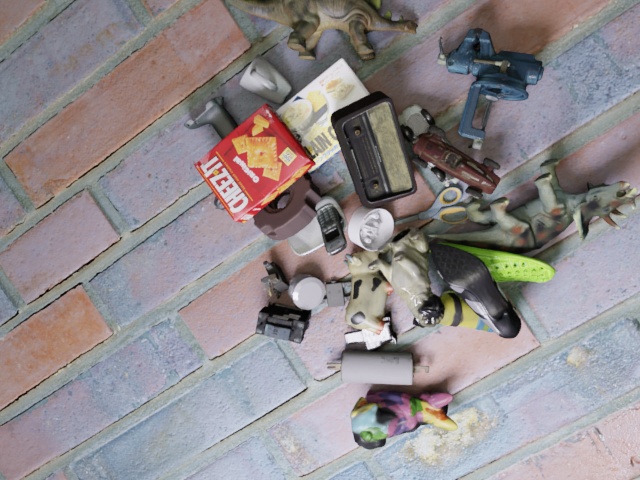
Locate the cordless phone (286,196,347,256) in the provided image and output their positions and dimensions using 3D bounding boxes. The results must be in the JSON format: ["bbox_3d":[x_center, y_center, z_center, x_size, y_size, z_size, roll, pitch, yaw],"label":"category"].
[{"bbox_3d":[-0.003,-0.004,1.194,0.147,0.184,0.088,-30,122,11],"label":"cordless phone"}]

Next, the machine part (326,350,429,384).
[{"bbox_3d":[0.136,0.302,1.276,0.243,0.079,0.079,0,98,9],"label":"machine part"}]

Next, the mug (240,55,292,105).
[{"bbox_3d":[-0.116,-0.355,1.210,0.107,0.110,0.080,32,96,-11],"label":"mug"}]

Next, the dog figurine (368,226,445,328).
[{"bbox_3d":[0.220,0.080,1.196,0.190,0.121,0.172,51,58,-14],"label":"dog figurine"}]

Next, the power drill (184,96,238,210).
[{"bbox_3d":[-0.221,-0.212,1.255,0.232,0.086,0.207,-41,87,10],"label":"power drill"}]

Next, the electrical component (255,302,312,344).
[{"bbox_3d":[-0.087,0.195,1.265,0.115,0.134,0.058,10,99,9],"label":"electrical component"}]

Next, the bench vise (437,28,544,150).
[{"bbox_3d":[0.342,-0.316,1.142,0.224,0.129,0.240,15,96,9],"label":"bench vise"}]

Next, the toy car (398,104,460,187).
[{"bbox_3d":[0.251,-0.211,1.199,0.073,0.056,0.201,-38,93,9],"label":"toy car"}]

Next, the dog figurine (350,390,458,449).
[{"bbox_3d":[0.200,0.405,1.238,0.219,0.191,0.108,-10,91,25],"label":"dog figurine"}]

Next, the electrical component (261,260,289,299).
[{"bbox_3d":[-0.108,0.097,1.277,0.045,0.102,0.078,-32,70,4],"label":"electrical component"}]

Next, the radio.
[{"bbox_3d":[0.117,-0.190,1.166,0.131,0.073,0.229,-21,117,3],"label":"radio"}]

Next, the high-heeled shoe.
[{"bbox_3d":[0.335,0.108,1.162,0.086,0.145,0.249,-40,63,0],"label":"high-heeled shoe"}]

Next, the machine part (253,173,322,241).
[{"bbox_3d":[-0.085,-0.089,1.221,0.179,0.056,0.179,-13,62,25],"label":"machine part"}]

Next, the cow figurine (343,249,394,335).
[{"bbox_3d":[0.105,0.108,1.236,0.127,0.085,0.195,14,74,1],"label":"cow figurine"}]

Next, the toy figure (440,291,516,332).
[{"bbox_3d":[0.350,0.164,1.220,0.180,0.089,0.082,12,93,9],"label":"toy figure"}]

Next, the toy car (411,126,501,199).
[{"bbox_3d":[0.292,-0.163,1.148,0.202,0.053,0.089,31,97,1],"label":"toy car"}]

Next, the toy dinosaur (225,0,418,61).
[{"bbox_3d":[-0.017,-0.501,1.177,0.472,0.105,0.198,4,91,-1],"label":"toy dinosaur"}]

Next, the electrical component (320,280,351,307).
[{"bbox_3d":[0.037,0.128,1.294,0.094,0.021,0.063,-8,97,10],"label":"electrical component"}]

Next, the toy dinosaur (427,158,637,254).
[{"bbox_3d":[0.456,-0.038,1.167,0.405,0.131,0.192,-28,102,20],"label":"toy dinosaur"}]

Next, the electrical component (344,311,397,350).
[{"bbox_3d":[0.120,0.221,1.282,0.119,0.048,0.074,-17,95,10],"label":"electrical component"}]
